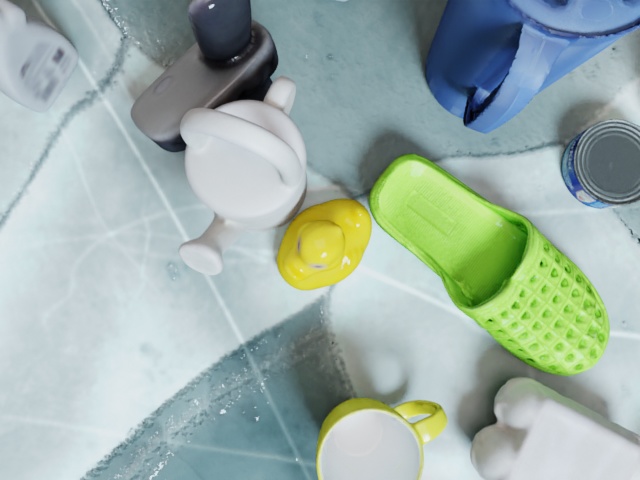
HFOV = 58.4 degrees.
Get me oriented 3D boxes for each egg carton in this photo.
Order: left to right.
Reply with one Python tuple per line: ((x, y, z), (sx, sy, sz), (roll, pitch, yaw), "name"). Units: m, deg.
((0.218, 0.200, 0.529), (0.150, 0.069, 0.107), (27, 85, 1), "egg carton")

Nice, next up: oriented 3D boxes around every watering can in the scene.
((-0.061, -0.056, 0.478), (0.101, 0.194, 0.173), (2, 85, -1), "watering can")

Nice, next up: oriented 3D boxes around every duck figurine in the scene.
((0.005, 0.002, 0.529), (0.104, 0.086, 0.077), (-41, 87, -4), "duck figurine")

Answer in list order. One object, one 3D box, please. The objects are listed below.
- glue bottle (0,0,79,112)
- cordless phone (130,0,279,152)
((-0.269, -0.170, 0.491), (0.037, 0.173, 0.078), (30, 85, 1), "glue bottle")
((-0.107, -0.152, 0.488), (0.094, 0.185, 0.147), (43, 86, 2), "cordless phone")
